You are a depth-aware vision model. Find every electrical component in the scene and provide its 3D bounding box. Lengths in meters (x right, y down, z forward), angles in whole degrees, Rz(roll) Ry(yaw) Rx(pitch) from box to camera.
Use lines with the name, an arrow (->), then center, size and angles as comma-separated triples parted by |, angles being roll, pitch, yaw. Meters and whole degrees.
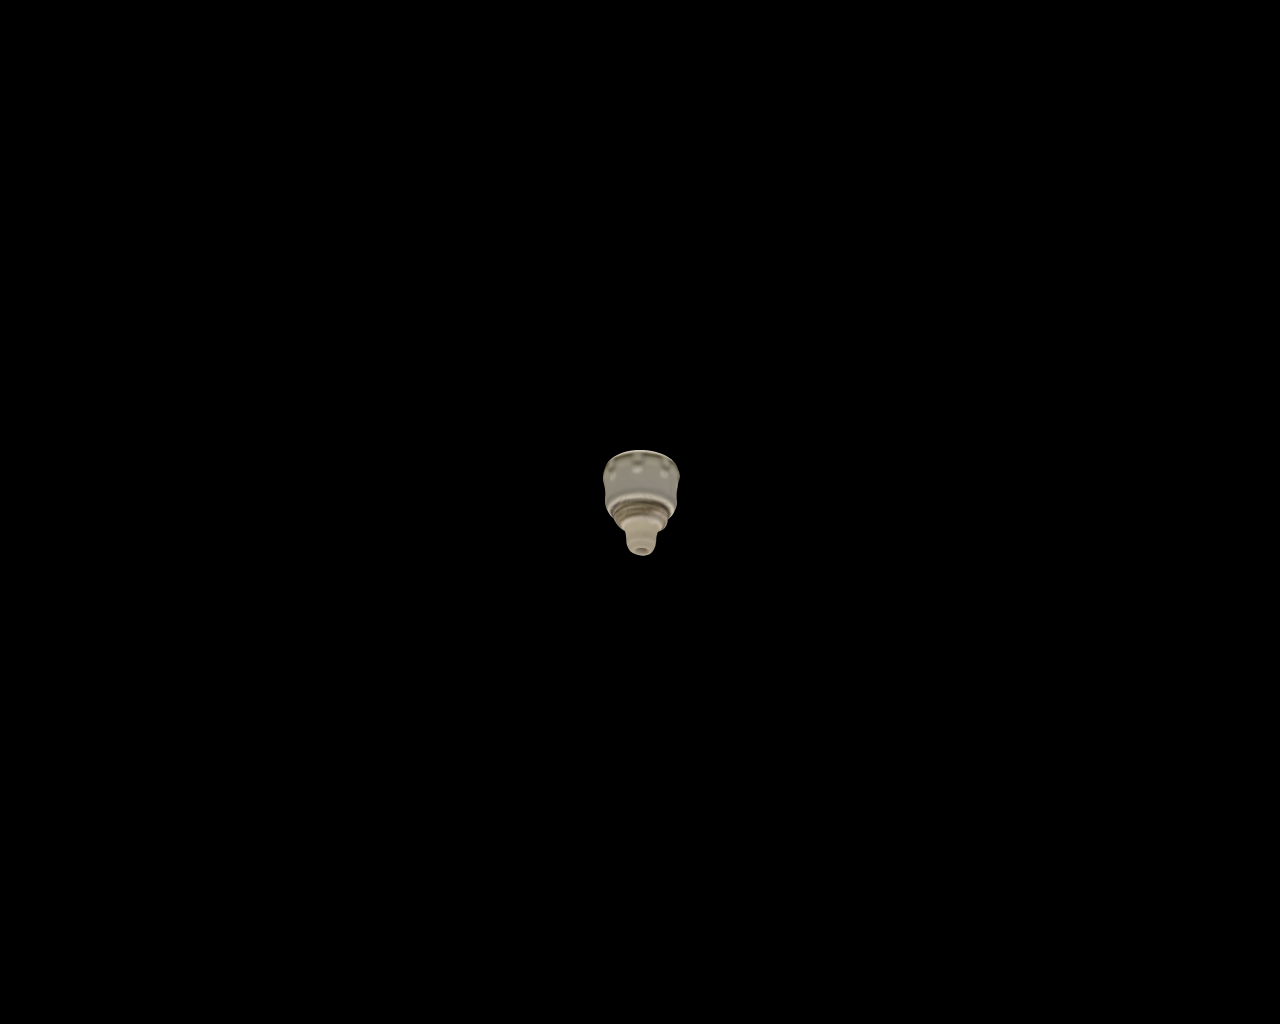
electrical component -> 0.001, -0.003, 0.650 | 0.048, 0.062, 0.048 | 0, -29, 0
